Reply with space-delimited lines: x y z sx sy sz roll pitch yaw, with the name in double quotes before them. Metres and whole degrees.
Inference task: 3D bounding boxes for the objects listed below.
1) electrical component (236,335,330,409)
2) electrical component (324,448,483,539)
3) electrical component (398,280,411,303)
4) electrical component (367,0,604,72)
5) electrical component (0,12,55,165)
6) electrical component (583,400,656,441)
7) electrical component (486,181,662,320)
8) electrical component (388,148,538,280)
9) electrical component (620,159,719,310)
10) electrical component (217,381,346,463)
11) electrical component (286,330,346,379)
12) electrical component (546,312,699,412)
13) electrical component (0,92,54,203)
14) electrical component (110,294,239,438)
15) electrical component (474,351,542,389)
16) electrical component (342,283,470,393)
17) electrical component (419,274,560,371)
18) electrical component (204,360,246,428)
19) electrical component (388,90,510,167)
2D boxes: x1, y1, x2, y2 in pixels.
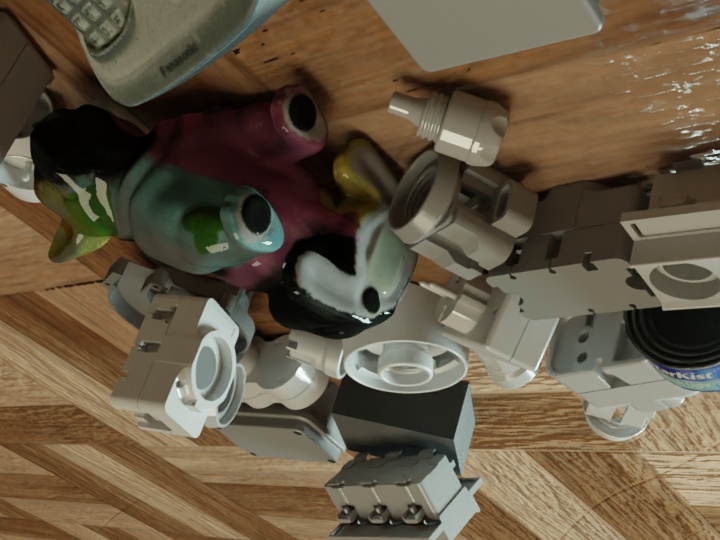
"electrical component" -0.099 0.079 0.914 0.138 0.052 0.074 -5 144 39
"electrical component" 0.031 0.191 0.904 0.121 0.079 0.063 -14 109 46
"electrical component" 0.000 0.000 0.719 0.062 0.048 0.048 3 149 42
"electrical component" 0.045 -0.134 0.436 0.100 0.048 0.100 -6 144 38
"electrical component" -0.235 -0.100 0.621 0.062 0.096 0.061 5 147 25
"electrical component" 0.186 0.091 0.768 0.066 0.048 0.055 14 145 9
"electrical component" 0.125 -0.011 0.605 0.089 0.055 0.050 -10 141 43
"electrical component" 0.053 -0.033 0.609 0.057 0.058 0.078 26 152 -20
"electrical component" 0.203 -0.022 0.530 0.121 0.063 0.079 -6 144 39
"electrical component" -0.070 0.135 0.994 0.113 0.057 0.078 -2 146 34
"electrical component" -0.031 0.061 0.854 0.046 0.040 0.040 17 153 15
"electrical component" 0.177 0.054 0.696 0.059 0.053 0.095 34 149 -27
"electrical component" -0.235 -0.083 0.701 0.079 0.044 0.077 5 153 -4
"electrical component" -0.126 0.067 0.761 0.056 0.089 0.050 4 149 27
"electrical component" 0.101 0.056 0.763 0.040 0.040 0.046 -6 138 39
"electrical component" 0.033 0.049 0.791 0.099 0.064 0.099 2 150 1
"electrical component" 0.073 0.023 0.680 0.076 0.047 0.083 26 176 -14
"electrical component" -0.126 0.091 0.842 0.057 0.058 0.078 14 153 16
"electrical component" 0.045 -0.077 0.558 0.061 0.035 0.035 20 153 3
